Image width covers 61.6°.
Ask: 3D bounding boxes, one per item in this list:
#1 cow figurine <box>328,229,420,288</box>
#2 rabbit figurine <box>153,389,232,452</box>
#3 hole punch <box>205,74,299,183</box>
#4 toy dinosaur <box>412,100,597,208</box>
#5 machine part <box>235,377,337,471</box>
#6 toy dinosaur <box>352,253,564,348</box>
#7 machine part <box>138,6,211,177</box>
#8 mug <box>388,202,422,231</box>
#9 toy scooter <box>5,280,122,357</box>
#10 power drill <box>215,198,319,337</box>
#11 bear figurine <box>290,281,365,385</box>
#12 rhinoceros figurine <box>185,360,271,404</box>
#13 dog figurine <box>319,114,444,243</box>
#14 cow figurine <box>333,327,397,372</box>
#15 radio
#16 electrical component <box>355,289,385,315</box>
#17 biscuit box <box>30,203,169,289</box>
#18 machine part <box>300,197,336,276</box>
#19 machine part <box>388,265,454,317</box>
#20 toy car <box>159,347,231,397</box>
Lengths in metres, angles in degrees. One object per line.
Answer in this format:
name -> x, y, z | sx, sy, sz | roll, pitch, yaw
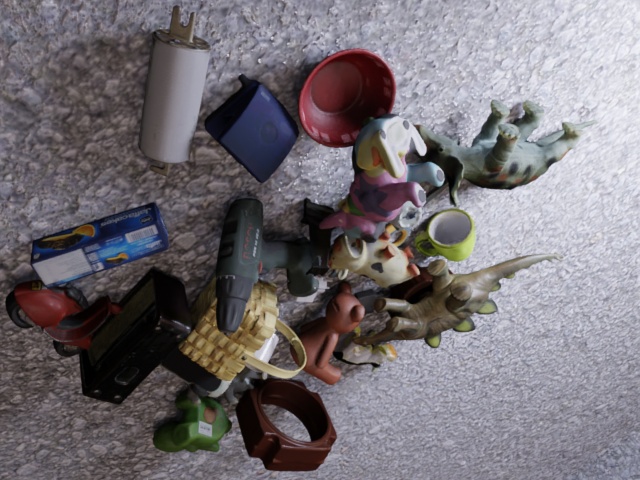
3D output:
cow figurine -> 0.094, 0.038, 1.055 | 0.127, 0.085, 0.194 | -36, 139, 23
rabbit figurine -> -0.292, 0.418, 1.201 | 0.170, 0.121, 0.159 | -31, 143, 27
hole punch -> -0.097, -0.163, 0.816 | 0.116, 0.092, 0.142 | -41, 128, 6
toy dinosaur -> 0.350, -0.153, 1.006 | 0.405, 0.131, 0.192 | -1, 139, -28
machine part -> -0.074, 0.407, 1.204 | 0.201, 0.201, 0.087 | 15, 117, -32
toy dinosaur -> 0.281, 0.123, 1.124 | 0.471, 0.105, 0.198 | -28, 143, 14
machine part -> -0.204, -0.196, 0.747 | 0.079, 0.079, 0.243 | 3, 124, -26
mug -> 0.141, -0.061, 0.987 | 0.081, 0.107, 0.109 | -13, 128, -12
toy scooter -> -0.421, 0.119, 0.909 | 0.135, 0.075, 0.183 | -26, 135, -2
power drill -> -0.095, 0.054, 0.930 | 0.086, 0.232, 0.207 | -15, 161, 43
bear figurine -> 0.031, 0.194, 1.142 | 0.196, 0.120, 0.131 | -46, 134, 9
rhinoceros figurine -> -0.198, 0.287, 1.148 | 0.190, 0.073, 0.112 | 0, 115, -21
dog figurine -> 0.076, -0.089, 0.889 | 0.219, 0.108, 0.191 | -22, 112, 44
cow figurine -> 0.104, 0.265, 1.258 | 0.167, 0.068, 0.098 | 30, 117, -34
radio -> -0.331, 0.175, 0.953 | 0.229, 0.131, 0.073 | -45, 132, 15
electrical component -> 0.099, 0.140, 1.187 | 0.094, 0.021, 0.063 | -12, 131, -15
biscuit box -> -0.347, 0.007, 0.858 | 0.203, 0.063, 0.059 | -19, 131, -9
machine part -> -0.002, -0.003, 0.964 | 0.084, 0.139, 0.039 | 22, 151, -40
machine part -> 0.235, 0.130, 1.216 | 0.179, 0.056, 0.179 | -13, 132, -15
toy car -> -0.264, 0.235, 1.049 | 0.201, 0.056, 0.073 | 37, 94, -14
